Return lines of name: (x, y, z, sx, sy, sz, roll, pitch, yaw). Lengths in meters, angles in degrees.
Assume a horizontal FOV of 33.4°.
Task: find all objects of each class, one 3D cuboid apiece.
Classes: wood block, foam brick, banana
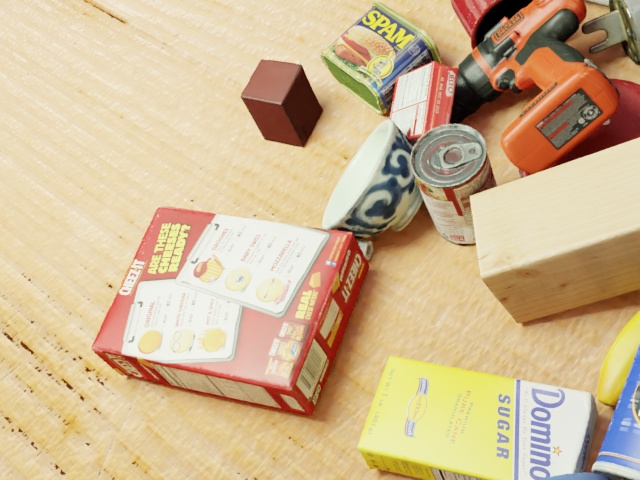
wood block: (0.241, -0.013, 0.886, 0.206, 0.090, 0.091, -20, 50, 23)
foam brick: (-0.039, -0.142, 1.110, 0.051, 0.078, 0.053, 15, 65, 27)
banana: (0.304, 0.065, 0.869, 0.198, 0.037, 0.070, -26, 52, 3)

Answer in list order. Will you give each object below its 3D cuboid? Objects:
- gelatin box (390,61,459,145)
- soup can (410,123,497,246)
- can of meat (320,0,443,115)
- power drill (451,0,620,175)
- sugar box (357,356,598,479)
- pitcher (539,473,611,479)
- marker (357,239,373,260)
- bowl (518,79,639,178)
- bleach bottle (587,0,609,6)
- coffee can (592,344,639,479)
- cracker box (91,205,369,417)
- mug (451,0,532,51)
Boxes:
gelatin box: (0.099, -0.127, 1.033, 0.030, 0.089, 0.073, 11, 84, -20)
soup can: (0.127, -0.048, 0.969, 0.068, 0.102, 0.068, -10, 55, 15)
can of meat: (0.062, -0.190, 1.116, 0.084, 0.057, 0.102, -43, 53, -6)
power drill: (0.184, -0.139, 0.983, 0.185, 0.057, 0.187, -43, 30, 21)
sugar box: (0.129, 0.156, 0.870, 0.176, 0.048, 0.093, 6, 57, 26)
pitcher: (0.189, 0.290, 0.721, 0.149, 0.144, 0.243, -28, 56, 17)
marker: (-0.007, 0.001, 1.041, 0.121, 0.020, 0.020, 9, 62, 25)
bowl: (0.259, -0.094, 0.979, 0.162, 0.055, 0.162, -10, 56, 14)
bleach bottle: (0.232, -0.317, 1.132, 0.251, 0.068, 0.102, 25, 64, 35)
coffee can: (0.273, 0.125, 0.787, 0.103, 0.102, 0.140, 17, 76, 29)
cracker box: (-0.081, 0.063, 0.997, 0.214, 0.072, 0.164, 8, 61, 26)
mug: (0.184, -0.244, 1.072, 0.093, 0.117, 0.081, -7, 47, -15)
